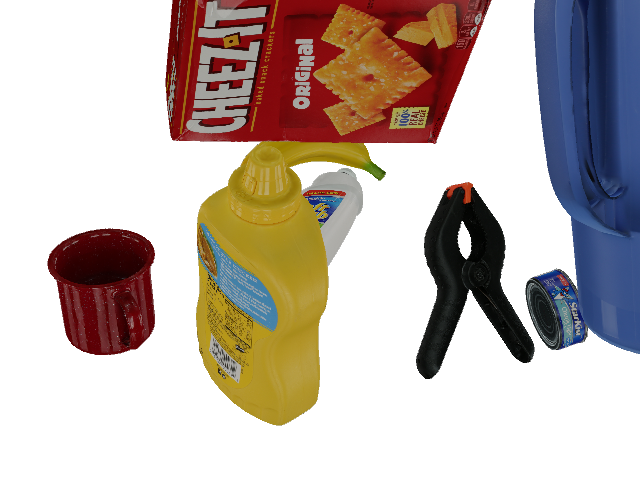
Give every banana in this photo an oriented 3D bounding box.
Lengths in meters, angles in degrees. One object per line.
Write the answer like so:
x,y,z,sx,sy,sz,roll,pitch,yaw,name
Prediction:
-0.016,-0.090,1.127,0.197,0.037,0.070,-9,49,-38,banana

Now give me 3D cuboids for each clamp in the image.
0.122,0.038,0.931,0.120,0.171,0.039,-15,0,-34,clamp

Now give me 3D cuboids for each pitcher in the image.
0.181,-0.061,0.559,0.149,0.243,0.145,-5,22,5,pitcher

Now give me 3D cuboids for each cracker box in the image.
0.000,-0.144,0.780,0.213,0.072,0.164,-1,-34,-13,cracker box

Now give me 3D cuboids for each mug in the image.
-0.184,0.053,0.945,0.093,0.081,0.117,-21,38,-28,mug

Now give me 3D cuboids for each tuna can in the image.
0.259,0.077,1.175,0.033,0.086,0.086,-17,3,-9,tuna can

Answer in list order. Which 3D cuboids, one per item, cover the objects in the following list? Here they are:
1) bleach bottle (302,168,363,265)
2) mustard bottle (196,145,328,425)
-0.015,-0.021,1.333,0.103,0.068,0.250,7,34,19,bleach bottle
-0.036,0.021,0.639,0.058,0.192,0.096,-27,53,-28,mustard bottle
